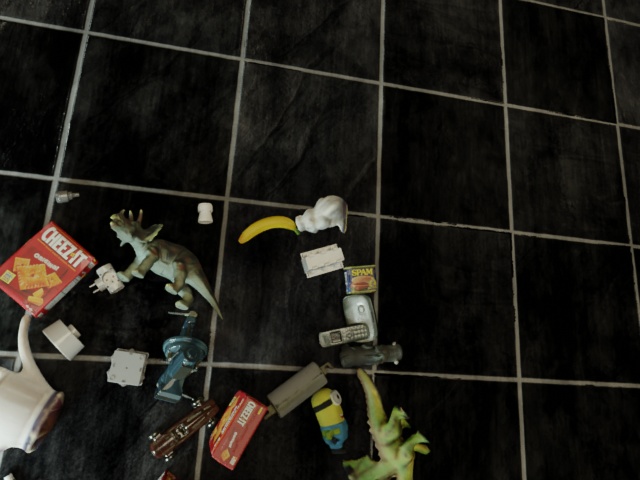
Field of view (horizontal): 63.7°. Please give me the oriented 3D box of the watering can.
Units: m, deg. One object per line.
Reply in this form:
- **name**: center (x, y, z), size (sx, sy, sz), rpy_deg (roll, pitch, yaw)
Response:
- **watering can**: center (-0.762, 0.386, 1.314), size (0.224, 0.103, 0.353), rpy_deg (25, 70, -7)

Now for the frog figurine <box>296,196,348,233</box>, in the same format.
- **frog figurine**: center (0.005, -0.082, 1.622), size (0.159, 0.119, 0.141), rpy_deg (5, 42, -3)

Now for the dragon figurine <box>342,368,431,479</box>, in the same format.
- **dragon figurine**: center (0.172, 0.604, 1.490), size (0.244, 0.120, 0.413), rpy_deg (-41, 79, -11)
